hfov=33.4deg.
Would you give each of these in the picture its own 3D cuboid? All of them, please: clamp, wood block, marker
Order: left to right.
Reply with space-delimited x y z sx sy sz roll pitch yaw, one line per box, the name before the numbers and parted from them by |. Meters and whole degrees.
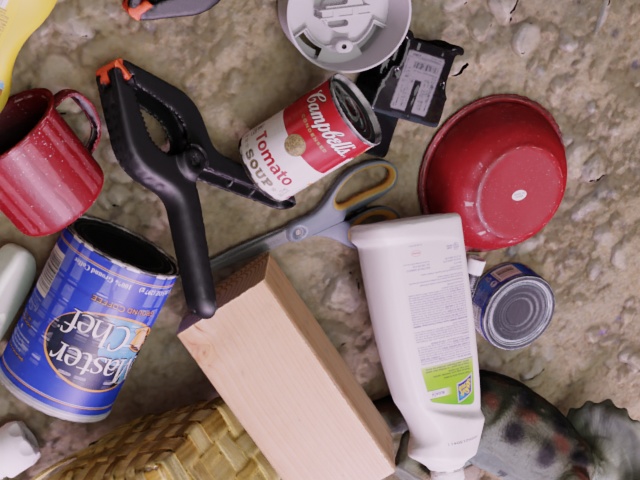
clamp | -0.113 -0.050 0.863 0.210 0.036 0.164 49 44 -25
clamp | -0.078 -0.228 0.839 0.120 0.039 0.171 40 98 -24
wood block | -0.027 0.127 0.941 0.091 0.090 0.206 -32 103 9
marker | 0.138 0.073 1.070 0.020 0.020 0.121 8 109 -25

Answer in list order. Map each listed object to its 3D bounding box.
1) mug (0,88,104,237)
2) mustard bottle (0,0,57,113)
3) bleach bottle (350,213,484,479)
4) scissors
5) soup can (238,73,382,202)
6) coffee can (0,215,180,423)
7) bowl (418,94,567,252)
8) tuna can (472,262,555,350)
mug | -0.215 -0.066 0.830 0.117 0.093 0.081 -54 130 -26
mustard bottle | -0.271 -0.135 0.787 0.096 0.058 0.192 25 101 -25
bleach bottle | 0.094 0.105 0.969 0.102 0.068 0.251 -9 93 -25
scissors | -0.006 0.001 0.980 0.201 0.016 0.096 -36 121 -5
soup can | -0.009 -0.084 0.891 0.102 0.068 0.068 -30 124 25
coffee can | -0.191 0.064 0.880 0.102 0.103 0.140 22 102 -29
bowl | 0.176 -0.053 1.010 0.162 0.055 0.162 -8 115 -19
tuna can | 0.194 0.068 1.082 0.086 0.034 0.086 -9 115 -19
